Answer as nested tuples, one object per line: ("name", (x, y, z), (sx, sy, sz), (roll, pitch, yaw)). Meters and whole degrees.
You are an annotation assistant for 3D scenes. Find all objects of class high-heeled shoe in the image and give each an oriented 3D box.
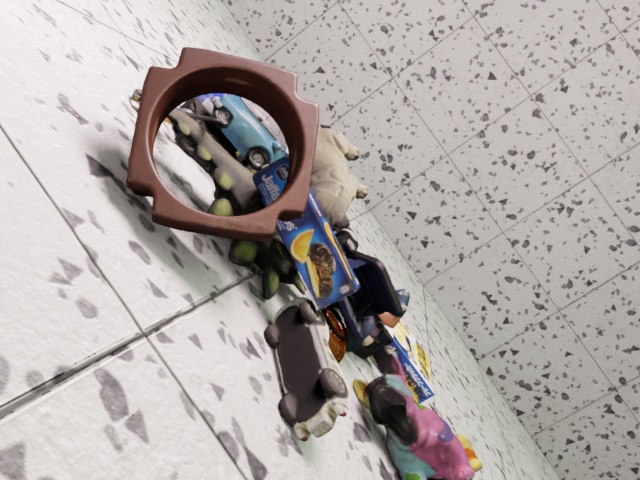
("high-heeled shoe", (-0.002, -0.003, 1.070), (0.145, 0.086, 0.249), (52, 26, -16))

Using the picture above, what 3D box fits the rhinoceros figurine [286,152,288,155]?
("rhinoceros figurine", (-0.110, -0.194, 1.311), (0.112, 0.073, 0.190), (35, 22, -31))

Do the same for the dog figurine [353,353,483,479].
("dog figurine", (0.147, 0.292, 0.845), (0.219, 0.108, 0.191), (57, 12, 24))

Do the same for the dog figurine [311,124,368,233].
("dog figurine", (0.001, -0.103, 0.848), (0.172, 0.121, 0.190), (58, 16, -6))

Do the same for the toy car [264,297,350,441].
("toy car", (-0.017, 0.150, 0.660), (0.056, 0.073, 0.202), (45, 15, -37))

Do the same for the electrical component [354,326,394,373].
("electrical component", (0.096, 0.190, 1.010), (0.047, 0.075, 0.119), (42, 20, -48))

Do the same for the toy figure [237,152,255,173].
("toy figure", (-0.106, -0.106, 1.031), (0.180, 0.082, 0.089), (42, -4, -21))

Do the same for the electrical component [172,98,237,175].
("electrical component", (-0.198, -0.180, 0.928), (0.114, 0.058, 0.134), (48, 14, -40))

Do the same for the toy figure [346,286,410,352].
("toy figure", (0.100, 0.140, 0.960), (0.064, 0.154, 0.057), (57, 13, 18))

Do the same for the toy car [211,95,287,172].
("toy car", (-0.106, -0.190, 0.905), (0.161, 0.103, 0.109), (52, 2, -17))

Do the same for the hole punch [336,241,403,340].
("hole punch", (0.057, 0.086, 0.868), (0.142, 0.092, 0.116), (63, -15, -20))

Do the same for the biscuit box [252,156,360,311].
("biscuit box", (-0.018, -0.010, 0.718), (0.202, 0.059, 0.063), (63, 11, 3))

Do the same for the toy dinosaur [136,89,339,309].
("toy dinosaur", (-0.098, -0.040, 0.804), (0.470, 0.105, 0.199), (50, 12, -25))

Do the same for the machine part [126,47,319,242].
("machine part", (-0.110, -0.105, 0.627), (0.201, 0.201, 0.087), (9, -8, -15))
